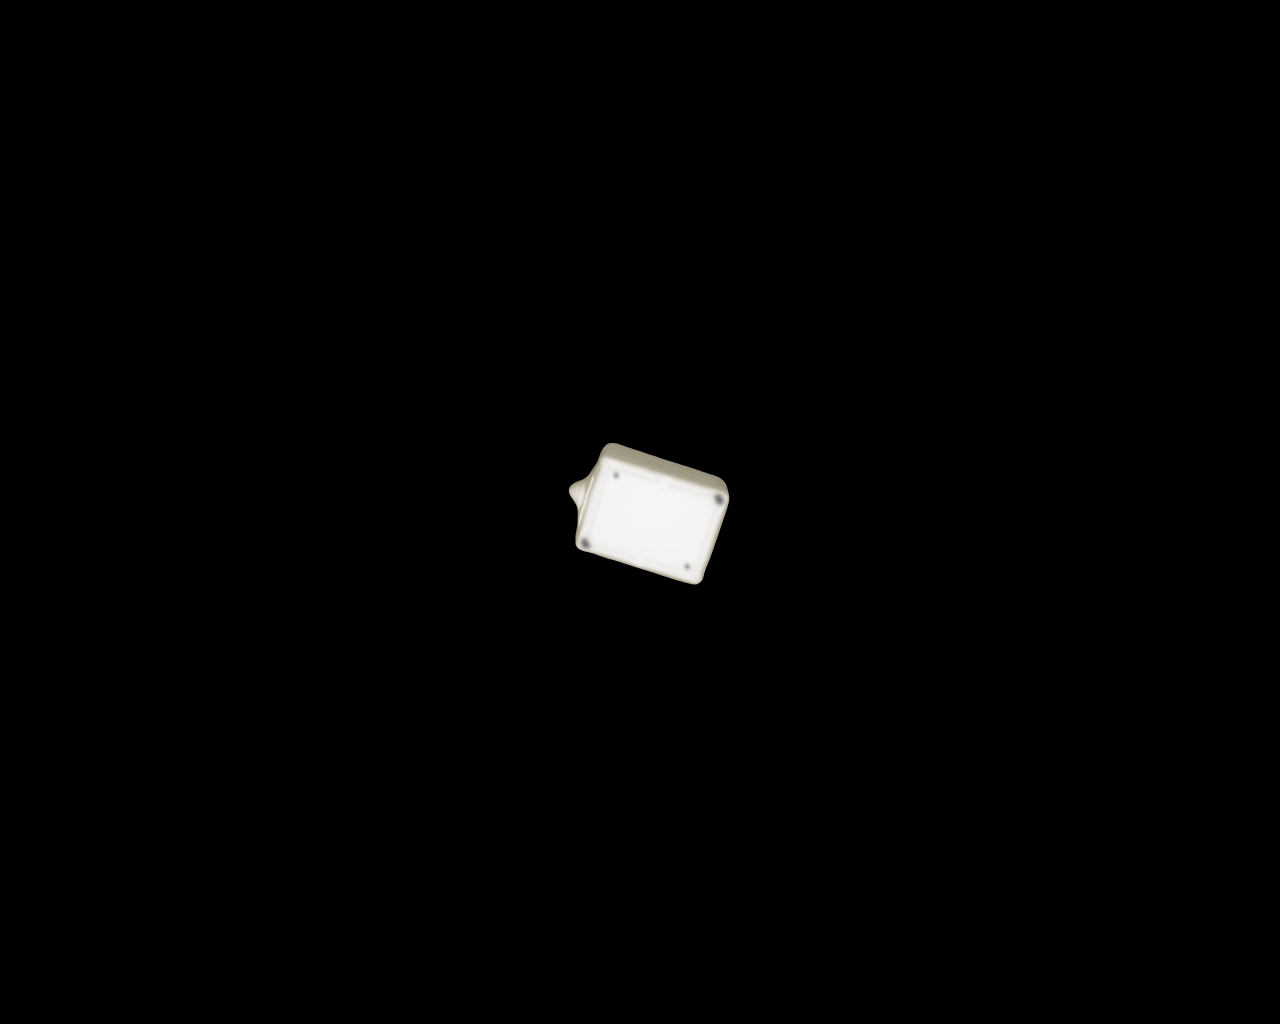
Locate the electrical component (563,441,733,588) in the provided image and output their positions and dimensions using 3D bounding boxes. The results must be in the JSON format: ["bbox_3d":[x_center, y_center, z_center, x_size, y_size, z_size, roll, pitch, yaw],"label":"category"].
[{"bbox_3d":[0.001,-0.003,0.650,0.096,0.061,0.061,18,11,-4],"label":"electrical component"}]
